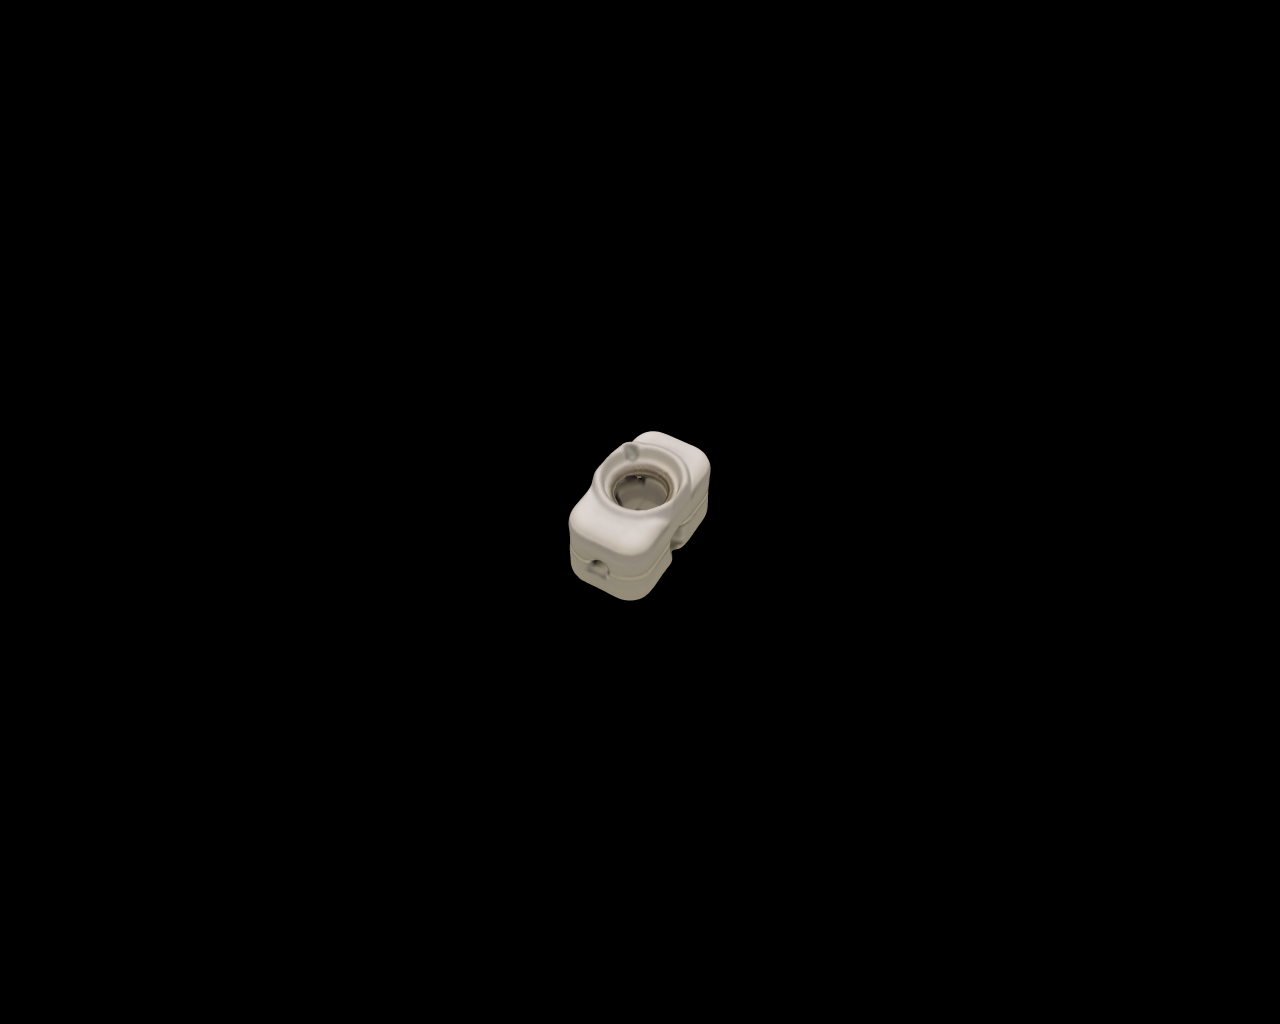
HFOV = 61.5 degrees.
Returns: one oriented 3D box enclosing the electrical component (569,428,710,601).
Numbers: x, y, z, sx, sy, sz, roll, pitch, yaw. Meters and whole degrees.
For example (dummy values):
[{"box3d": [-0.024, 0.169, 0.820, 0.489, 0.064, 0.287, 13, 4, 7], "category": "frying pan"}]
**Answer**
[{"box3d": [0.001, -0.003, 0.650, 0.054, 0.095, 0.059, 25, -36, 20], "category": "electrical component"}]
